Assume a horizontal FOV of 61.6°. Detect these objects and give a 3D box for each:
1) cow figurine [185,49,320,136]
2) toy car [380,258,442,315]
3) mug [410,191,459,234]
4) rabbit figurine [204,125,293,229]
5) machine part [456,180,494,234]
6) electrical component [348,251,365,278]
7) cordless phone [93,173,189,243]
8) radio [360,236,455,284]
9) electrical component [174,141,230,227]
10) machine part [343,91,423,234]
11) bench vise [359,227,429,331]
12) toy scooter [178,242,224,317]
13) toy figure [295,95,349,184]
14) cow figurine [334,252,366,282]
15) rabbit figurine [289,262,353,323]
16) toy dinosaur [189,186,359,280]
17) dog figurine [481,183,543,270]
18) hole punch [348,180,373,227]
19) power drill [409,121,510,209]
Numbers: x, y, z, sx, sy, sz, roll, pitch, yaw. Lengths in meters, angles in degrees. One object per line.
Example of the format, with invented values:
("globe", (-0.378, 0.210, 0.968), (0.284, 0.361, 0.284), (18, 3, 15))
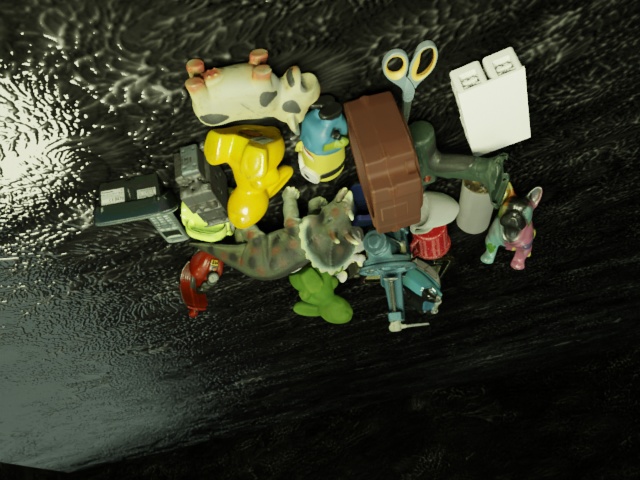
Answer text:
("cow figurine", (-0.095, -0.215, 0.812), (0.195, 0.085, 0.127), (-11, 144, -6))
("toy car", (0.231, 0.098, 1.285), (0.103, 0.162, 0.109), (-45, 153, -30))
("mug", (0.251, -0.057, 1.190), (0.107, 0.081, 0.109), (-4, 126, -30))
("rabbit figurine", (-0.122, -0.108, 0.927), (0.122, 0.162, 0.173), (15, 114, 15))
("machine part", (0.348, -0.085, 1.187), (0.079, 0.079, 0.243), (-12, 149, 1))
("electrical component", (0.089, 0.065, 1.364), (0.021, 0.063, 0.094), (3, 157, -26))
("cordless phone", (-0.337, -0.038, 1.037), (0.147, 0.089, 0.184), (-11, 154, -1))
("radio", (0.220, 0.050, 1.376), (0.230, 0.073, 0.131), (-2, 148, -15))
("electrical component", (-0.205, -0.102, 0.936), (0.058, 0.115, 0.134), (-16, 151, 4))
("machine part", (0.108, -0.130, 0.906), (0.087, 0.201, 0.200), (-17, 149, 2))
("bench vise", (0.153, 0.074, 1.146), (0.129, 0.240, 0.223), (-9, 167, 12))
("toy scooter", (-0.275, 0.097, 1.231), (0.075, 0.135, 0.184), (14, 141, -34))
("toy figure", (0.009, -0.168, 0.931), (0.089, 0.082, 0.180), (-2, 147, -10))
("cow figurine", (0.028, 0.060, 1.336), (0.098, 0.068, 0.167), (17, 137, -30))
("rabbit figurine", (0.000, 0.134, 1.273), (0.159, 0.170, 0.121), (-25, -167, 45))
("toy dinosaur", (-0.087, 0.013, 1.096), (0.405, 0.192, 0.131), (-24, 145, 19))
("dog figurine", (0.459, -0.049, 1.262), (0.109, 0.191, 0.219), (18, 129, 22))
("hole punch", (0.117, -0.064, 1.139), (0.142, 0.092, 0.115), (-11, 154, -7))
("power drill", (0.247, -0.126, 1.015), (0.208, 0.086, 0.231), (24, 160, 28))
